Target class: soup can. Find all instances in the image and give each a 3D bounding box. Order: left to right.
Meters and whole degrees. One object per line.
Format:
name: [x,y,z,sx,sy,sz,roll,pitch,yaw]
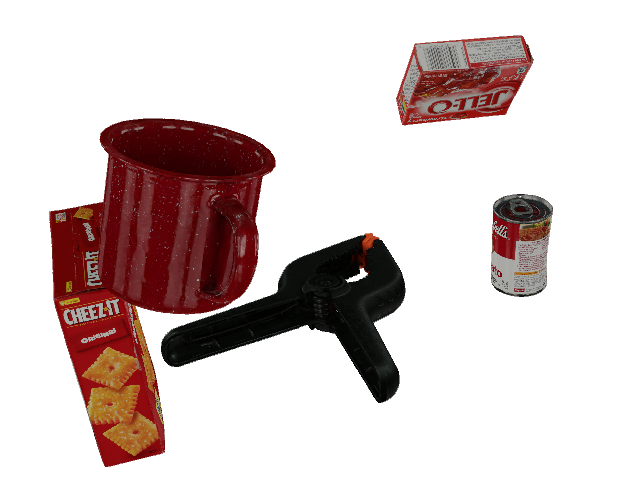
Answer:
soup can: [0.234,0.006,1.246,0.068,0.102,0.068,-2,30,1]

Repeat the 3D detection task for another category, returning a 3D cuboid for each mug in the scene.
mug: [-0.069,-0.008,0.568,0.093,0.081,0.117,-8,29,-39]

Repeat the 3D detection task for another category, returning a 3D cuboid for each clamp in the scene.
clamp: [-0.007,0.046,0.761,0.165,0.036,0.209,5,25,15]

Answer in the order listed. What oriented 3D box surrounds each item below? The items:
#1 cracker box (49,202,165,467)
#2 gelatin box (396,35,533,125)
cracker box: [-0.215,0.092,1.078,0.072,0.214,0.164,-12,34,-9]
gelatin box: [0.109,-0.121,0.817,0.089,0.030,0.073,-6,-24,-11]
